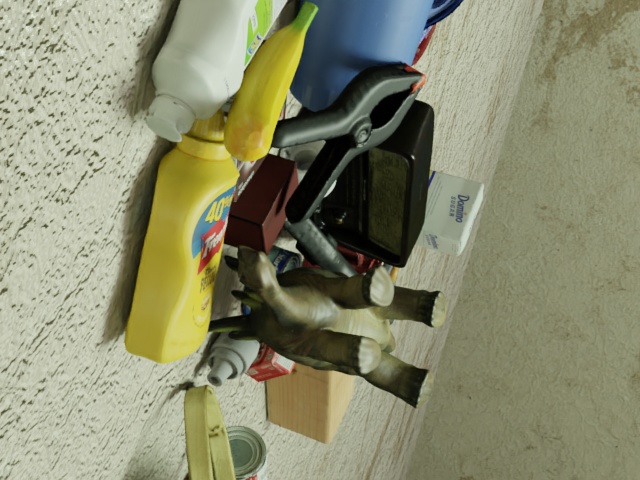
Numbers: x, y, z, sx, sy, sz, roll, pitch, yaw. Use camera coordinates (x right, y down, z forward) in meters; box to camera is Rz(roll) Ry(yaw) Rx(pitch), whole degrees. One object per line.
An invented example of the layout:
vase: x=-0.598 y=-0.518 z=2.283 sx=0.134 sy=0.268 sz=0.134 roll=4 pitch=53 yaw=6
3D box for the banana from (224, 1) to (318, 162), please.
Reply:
banana: x=-0.043 y=-0.105 z=0.773 sx=0.197 sy=0.037 sz=0.070 roll=-76 pitch=-173 yaw=-49

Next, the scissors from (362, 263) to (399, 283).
scissors: x=0.065 y=0.069 z=1.304 sx=0.201 sy=0.016 sz=0.096 roll=-28 pitch=133 yaw=-71

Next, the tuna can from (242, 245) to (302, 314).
tuna can: x=-0.051 y=0.049 z=1.139 sx=0.086 sy=0.034 sz=0.086 roll=19 pitch=90 yaw=-77

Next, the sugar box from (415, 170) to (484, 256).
sugar box: x=0.104 y=-0.047 z=1.316 sx=0.048 sy=0.176 sz=0.093 roll=86 pitch=26 yaw=-58

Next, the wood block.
wood block: x=-0.010 y=0.157 z=1.327 sx=0.206 sy=0.091 sz=0.090 roll=92 pitch=22 yaw=-52

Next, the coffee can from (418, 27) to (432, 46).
coffee can: x=0.078 y=-0.252 z=1.092 sx=0.140 sy=0.103 sz=0.103 roll=-55 pitch=159 yaw=-48

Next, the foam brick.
foam brick: x=-0.058 y=-0.035 z=0.960 sx=0.053 sy=0.051 sz=0.078 roll=87 pitch=25 yaw=-55

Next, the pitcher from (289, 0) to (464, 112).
pitcher: x=0.054 y=-0.231 z=0.950 sx=0.144 sy=0.149 sz=0.243 roll=-50 pitch=159 yaw=-53

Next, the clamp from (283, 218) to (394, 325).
clamp: x=-0.007 y=0.001 z=1.128 sx=0.036 sy=0.165 sz=0.209 roll=-43 pitch=142 yaw=0

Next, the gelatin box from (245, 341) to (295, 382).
gelatin box: x=-0.045 y=0.111 z=1.185 sx=0.073 sy=0.030 sz=0.089 roll=-23 pitch=-145 yaw=56

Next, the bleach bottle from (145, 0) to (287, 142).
bleach bottle: x=-0.054 y=-0.184 z=0.747 sx=0.102 sy=0.068 sz=0.250 roll=81 pitch=33 yaw=-68

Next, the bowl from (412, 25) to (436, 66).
bowl: x=0.105 y=-0.289 z=1.252 sx=0.162 sy=0.055 sz=0.162 roll=19 pitch=90 yaw=-77

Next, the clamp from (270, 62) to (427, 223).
clamp: x=0.022 y=-0.089 z=0.927 sx=0.171 sy=0.039 sz=0.120 roll=-32 pitch=151 yaw=-22

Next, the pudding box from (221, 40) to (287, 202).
pudding box: x=-0.061 y=-0.101 z=0.881 sx=0.113 sy=0.039 sz=0.090 roll=-58 pitch=161 yaw=-45

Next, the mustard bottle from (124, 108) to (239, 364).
mustard bottle: x=-0.100 y=-0.009 z=0.810 sx=0.096 sy=0.058 sz=0.192 roll=-44 pitch=150 yaw=-67

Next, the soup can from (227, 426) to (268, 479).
soup can: x=-0.091 y=0.263 z=1.195 sx=0.102 sy=0.068 sz=0.068 roll=92 pitch=22 yaw=-49

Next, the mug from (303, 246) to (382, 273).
mug: x=0.024 y=0.039 z=1.321 sx=0.117 sy=0.081 sz=0.093 roll=93 pitch=21 yaw=-49
